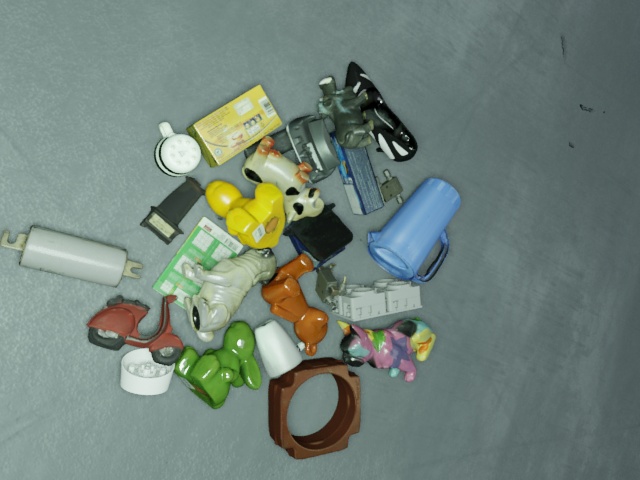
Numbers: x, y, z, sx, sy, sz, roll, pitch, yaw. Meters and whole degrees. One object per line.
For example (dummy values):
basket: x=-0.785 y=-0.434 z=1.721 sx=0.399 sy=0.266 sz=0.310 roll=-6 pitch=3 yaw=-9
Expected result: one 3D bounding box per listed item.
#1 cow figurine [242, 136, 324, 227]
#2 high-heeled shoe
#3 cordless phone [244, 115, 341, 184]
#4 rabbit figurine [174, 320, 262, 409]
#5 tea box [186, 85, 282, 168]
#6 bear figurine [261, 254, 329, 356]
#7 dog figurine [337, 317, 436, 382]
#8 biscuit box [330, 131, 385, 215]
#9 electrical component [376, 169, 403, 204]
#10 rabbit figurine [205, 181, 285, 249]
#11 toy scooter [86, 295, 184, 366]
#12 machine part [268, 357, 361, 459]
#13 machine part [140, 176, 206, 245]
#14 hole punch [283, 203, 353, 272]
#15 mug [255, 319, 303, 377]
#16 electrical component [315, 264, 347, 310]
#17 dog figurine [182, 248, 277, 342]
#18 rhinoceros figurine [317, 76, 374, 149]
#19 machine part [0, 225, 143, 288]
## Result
cow figurine: x=-0.075 y=-0.112 z=1.128 sx=0.195 sy=0.127 sz=0.085 roll=34 pitch=35 yaw=-17
high-heeled shoe: x=0.139 y=-0.292 z=1.219 sx=0.086 sy=0.145 sz=0.248 roll=-31 pitch=107 yaw=-23
cordless phone: x=-0.061 y=-0.179 z=1.174 sx=0.184 sy=0.089 sz=0.146 roll=-27 pitch=106 yaw=-11
rabbit figurine: x=-0.185 y=0.251 z=1.106 sx=0.170 sy=0.121 sz=0.159 roll=-50 pitch=116 yaw=-32
tea box: x=-0.175 y=-0.233 z=1.108 sx=0.170 sy=0.068 sz=0.098 roll=-35 pitch=107 yaw=-19
bear figurine: x=-0.034 y=0.147 z=1.167 sx=0.195 sy=0.132 sz=0.120 roll=50 pitch=41 yaw=-13
dog figurine: x=0.148 y=0.233 z=1.275 sx=0.219 sy=0.108 sz=0.191 roll=37 pitch=77 yaw=-21
biscuit box: x=0.084 y=-0.161 z=1.246 sx=0.063 sy=0.059 sz=0.202 roll=-24 pitch=103 yaw=-22
electrical component: x=0.168 y=-0.122 z=1.311 sx=0.063 sy=0.021 sz=0.094 roll=-36 pitch=109 yaw=-20
rabbit figurine: x=-0.154 y=-0.063 z=1.093 sx=0.122 sy=0.173 sz=0.162 roll=-55 pitch=158 yaw=-13
toy scooter: x=-0.344 y=0.156 z=1.037 sx=0.184 sy=0.075 sz=0.135 roll=20 pitch=67 yaw=-13
machine part: x=-0.013 y=0.373 z=1.212 sx=0.201 sy=0.087 sz=0.201 roll=-2 pitch=92 yaw=-27
machine part: x=-0.288 y=-0.063 z=1.077 sx=0.084 sy=0.039 sz=0.139 roll=39 pitch=81 yaw=-14
hole punch: x=-0.002 y=-0.004 z=1.207 sx=0.142 sy=0.092 sz=0.116 roll=-34 pitch=75 yaw=-19
mug: x=-0.094 y=0.223 z=1.151 sx=0.081 sy=0.109 sz=0.107 roll=-25 pitch=93 yaw=-1
electrical component: x=0.024 y=0.099 z=1.214 sx=0.045 sy=0.102 sz=0.078 roll=-7 pitch=120 yaw=-23
dog figurine: x=-0.168 y=0.106 z=1.090 sx=0.190 sy=0.121 sz=0.172 roll=-5 pitch=100 yaw=-32
rhinoceros figurine: x=0.051 y=-0.278 z=1.179 sx=0.112 sy=0.073 sz=0.190 roll=-14 pitch=64 yaw=-6
machine part: x=-0.447 y=0.032 z=0.981 sx=0.243 sy=0.079 sz=0.079 roll=18 pitch=85 yaw=-27
